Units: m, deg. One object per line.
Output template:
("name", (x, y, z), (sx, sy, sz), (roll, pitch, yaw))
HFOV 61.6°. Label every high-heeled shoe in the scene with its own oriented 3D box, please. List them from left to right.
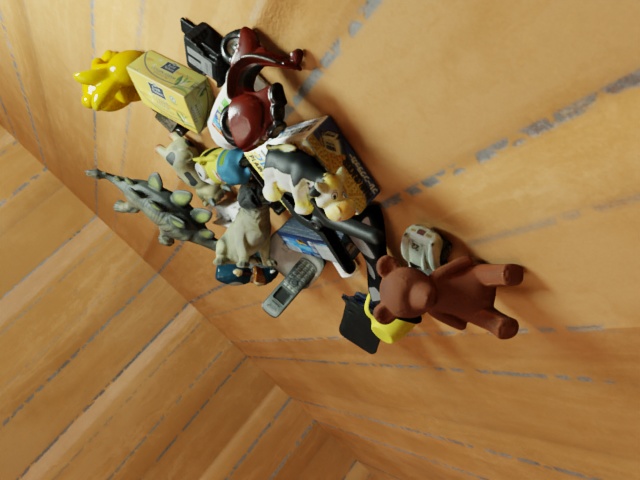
("high-heeled shoe", (0.132, 0.044, 0.980), (0.248, 0.086, 0.145), (41, 131, -8))

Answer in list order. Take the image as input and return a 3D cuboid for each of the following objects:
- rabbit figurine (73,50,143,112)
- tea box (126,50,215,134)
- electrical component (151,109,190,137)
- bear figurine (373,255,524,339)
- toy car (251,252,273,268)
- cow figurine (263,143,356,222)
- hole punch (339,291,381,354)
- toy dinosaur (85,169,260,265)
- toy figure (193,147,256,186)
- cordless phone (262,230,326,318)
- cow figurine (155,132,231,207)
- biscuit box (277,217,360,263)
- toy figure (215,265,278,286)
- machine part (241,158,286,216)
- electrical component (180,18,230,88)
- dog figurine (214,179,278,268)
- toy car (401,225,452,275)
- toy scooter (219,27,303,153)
("rabbit figurine", (-0.429, -0.341, 1.117), (0.173, 0.162, 0.121), (-12, 112, 42))
("tea box", (-0.286, -0.290, 1.051), (0.170, 0.068, 0.098), (31, 155, 27))
("electrical component", (-0.325, -0.275, 1.175), (0.102, 0.045, 0.078), (39, 129, -1))
("bear figurine", (0.187, 0.081, 0.810), (0.196, 0.120, 0.132), (5, -177, -25))
("toy car", (-0.169, 0.043, 1.412), (0.161, 0.103, 0.109), (41, 156, -4))
("cow figurine", (-0.015, -0.091, 0.805), (0.168, 0.068, 0.098), (23, 132, 34))
("hole punch", (0.118, 0.182, 1.250), (0.142, 0.092, 0.115), (32, 127, 29))
("toy dinosaur", (-0.350, -0.053, 1.311), (0.471, 0.105, 0.198), (30, 158, -13))
("toy figure", (-0.186, -0.155, 1.120), (0.180, 0.089, 0.082), (0, 118, 45))
("cordless phone", (-0.091, 0.076, 1.243), (0.146, 0.184, 0.088), (40, 162, 3))
("cow figurine", (-0.290, -0.158, 1.272), (0.127, 0.085, 0.194), (34, 163, 39))
("biscuit box", (-0.002, -0.003, 1.117), (0.203, 0.063, 0.059), (14, 145, 49))
("toy figure", (-0.179, 0.086, 1.329), (0.154, 0.057, 0.064), (8, -161, -19))
("machine part", (-0.096, -0.117, 1.045), (0.138, 0.084, 0.039), (54, 174, -27))
("electrical component", (-0.196, -0.317, 0.889), (0.119, 0.048, 0.074), (38, 156, 5))
("dog figurine", (-0.170, -0.039, 1.196), (0.173, 0.121, 0.190), (1, 91, 37))
("toy car", (0.185, 0.050, 0.921), (0.074, 0.056, 0.201), (26, 152, 33))
("toy scooter", (-0.083, -0.223, 0.793), (0.135, 0.075, 0.183), (3, 98, 28))
